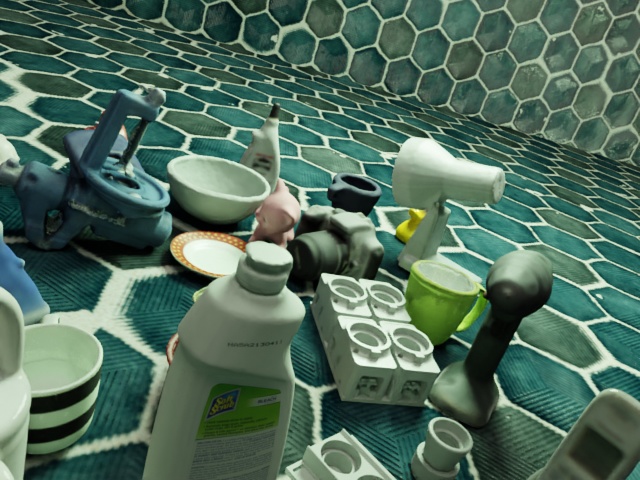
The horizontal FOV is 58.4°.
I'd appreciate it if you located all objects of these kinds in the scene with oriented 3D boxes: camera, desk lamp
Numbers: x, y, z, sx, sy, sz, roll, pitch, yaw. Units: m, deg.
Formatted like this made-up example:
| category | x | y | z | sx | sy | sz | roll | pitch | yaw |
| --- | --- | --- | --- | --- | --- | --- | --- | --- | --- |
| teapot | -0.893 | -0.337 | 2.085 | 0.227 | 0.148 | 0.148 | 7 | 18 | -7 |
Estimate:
| category | x | y | z | sx | sy | sz | roll | pitch | yaw |
| --- | --- | --- | --- | --- | --- | --- | --- | --- | --- |
| camera | 0.008 | 0.003 | 0.857 | 0.137 | 0.101 | 0.142 | -9 | 36 | -45 |
| desk lamp | 0.206 | -0.046 | 0.962 | 0.202 | 0.213 | 0.118 | 32 | 27 | 27 |

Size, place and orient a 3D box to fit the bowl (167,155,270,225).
| category | x | y | z | sx | sy | sz | roll | pitch | yaw |
| --- | --- | --- | --- | --- | --- | --- | --- | --- | --- |
| bowl | -0.168 | -0.072 | 0.923 | 0.167 | 0.075 | 0.167 | 15 | 24 | -7 |

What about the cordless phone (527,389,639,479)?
| category | x | y | z | sx | sy | sz | roll | pitch | yaw |
| --- | --- | --- | --- | --- | --- | --- | --- | --- | --- |
| cordless phone | 0.231 | 0.223 | 0.447 | 0.094 | 0.185 | 0.147 | -8 | 35 | -44 |

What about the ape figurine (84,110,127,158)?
| category | x | y | z | sx | sy | sz | roll | pitch | yaw |
| --- | --- | --- | --- | --- | --- | --- | --- | --- | --- |
| ape figurine | -0.372 | -0.190 | 1.009 | 0.077 | 0.092 | 0.076 | 24 | 25 | 13 |

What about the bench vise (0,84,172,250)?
| category | x | y | z | sx | sy | sz | roll | pitch | yaw |
| --- | --- | --- | --- | --- | --- | --- | --- | --- | --- |
| bench vise | -0.272 | -0.087 | 0.706 | 0.208 | 0.220 | 0.121 | -7 | 34 | -43 |

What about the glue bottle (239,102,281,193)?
| category | x | y | z | sx | sy | sz | roll | pitch | yaw |
| --- | --- | --- | --- | --- | --- | --- | --- | --- | --- |
| glue bottle | -0.102 | -0.171 | 1.058 | 0.078 | 0.173 | 0.037 | 8 | 26 | -22 |

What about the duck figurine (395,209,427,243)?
| category | x | y | z | sx | sy | sz | roll | pitch | yaw |
| --- | --- | --- | --- | --- | --- | --- | --- | --- | --- |
| duck figurine | 0.200 | -0.039 | 1.098 | 0.105 | 0.086 | 0.077 | -3 | 32 | -39 |

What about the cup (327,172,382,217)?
| category | x | y | z | sx | sy | sz | roll | pitch | yaw |
| --- | --- | --- | --- | --- | --- | --- | --- | --- | --- |
| cup | 0.047 | -0.061 | 1.028 | 0.091 | 0.095 | 0.118 | 35 | 29 | 33 |

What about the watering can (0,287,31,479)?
| category | x | y | z | sx | sy | sz | roll | pitch | yaw |
| --- | --- | --- | --- | --- | --- | --- | --- | --- | --- |
| watering can | -0.239 | 0.106 | 0.352 | 0.172 | 0.194 | 0.101 | 21 | 24 | 6 |

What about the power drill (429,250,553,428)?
| category | x | y | z | sx | sy | sz | roll | pitch | yaw |
| --- | --- | --- | --- | --- | --- | --- | --- | --- | --- |
| power drill | 0.202 | 0.103 | 0.652 | 0.075 | 0.208 | 0.230 | 28 | 26 | 21 |

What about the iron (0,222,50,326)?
| category | x | y | z | sx | sy | sz | roll | pitch | yaw |
| --- | --- | --- | --- | --- | --- | --- | --- | --- | --- |
| iron | -0.378 | 0.015 | 0.511 | 0.259 | 0.141 | 0.118 | 2 | 29 | -32 |

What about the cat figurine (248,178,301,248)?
| category | x | y | z | sx | sy | sz | roll | pitch | yaw |
| --- | --- | --- | --- | --- | --- | --- | --- | --- | --- |
| cat figurine | -0.063 | -0.041 | 0.880 | 0.067 | 0.118 | 0.128 | 17 | 24 | -4 |

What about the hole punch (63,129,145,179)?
| category | x | y | z | sx | sy | sz | roll | pitch | yaw |
| --- | --- | --- | --- | --- | --- | --- | --- | --- | --- |
| hole punch | -0.326 | -0.111 | 0.874 | 0.100 | 0.091 | 0.109 | 33 | 28 | 30 |

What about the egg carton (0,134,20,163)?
| category | x | y | z | sx | sy | sz | roll | pitch | yaw |
| --- | --- | --- | --- | --- | --- | --- | --- | --- | --- |
| egg carton | -0.504 | -0.116 | 0.786 | 0.150 | 0.069 | 0.107 | 15 | 24 | -8 |
